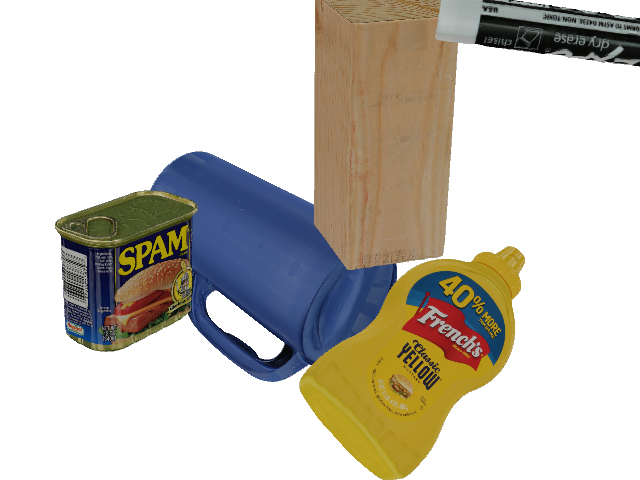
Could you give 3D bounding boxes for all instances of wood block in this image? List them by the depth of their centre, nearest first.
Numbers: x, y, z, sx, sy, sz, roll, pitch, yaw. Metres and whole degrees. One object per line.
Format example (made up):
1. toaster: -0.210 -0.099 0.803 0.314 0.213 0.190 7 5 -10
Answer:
1. wood block: 0.050 -0.091 0.866 0.090 0.206 0.091 -8 29 -16

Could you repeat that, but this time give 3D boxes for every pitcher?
1. pitcher: -0.062 0.016 1.026 0.243 0.145 0.148 31 32 31

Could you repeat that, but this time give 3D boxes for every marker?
1. marker: 0.104 -0.076 0.399 0.121 0.020 0.020 9 1 5

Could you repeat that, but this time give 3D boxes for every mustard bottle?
1. mustard bottle: 0.081 0.070 0.750 0.191 0.096 0.058 -43 0 -25

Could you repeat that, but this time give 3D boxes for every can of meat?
1. can of meat: -0.134 0.020 0.748 0.058 0.084 0.101 17 26 31
